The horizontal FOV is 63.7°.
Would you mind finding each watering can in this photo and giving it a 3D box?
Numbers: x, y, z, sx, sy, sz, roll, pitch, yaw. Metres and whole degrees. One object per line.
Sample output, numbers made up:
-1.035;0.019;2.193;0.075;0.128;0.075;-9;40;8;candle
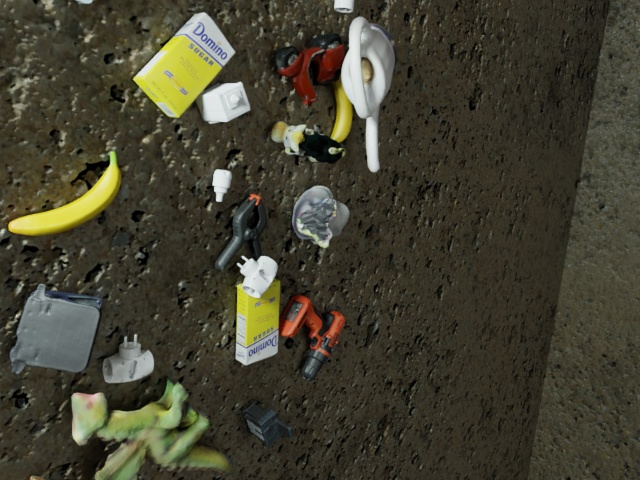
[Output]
0.116;-0.349;1.190;0.230;0.104;0.340;-68;152;-45;watering can

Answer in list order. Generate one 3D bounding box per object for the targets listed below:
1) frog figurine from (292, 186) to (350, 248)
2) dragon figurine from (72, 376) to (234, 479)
0.004;-0.060;1.202;0.161;0.122;0.136;-55;136;-73;frog figurine
-0.310;0.403;0.946;0.247;0.122;0.403;-43;125;-33;dragon figurine
